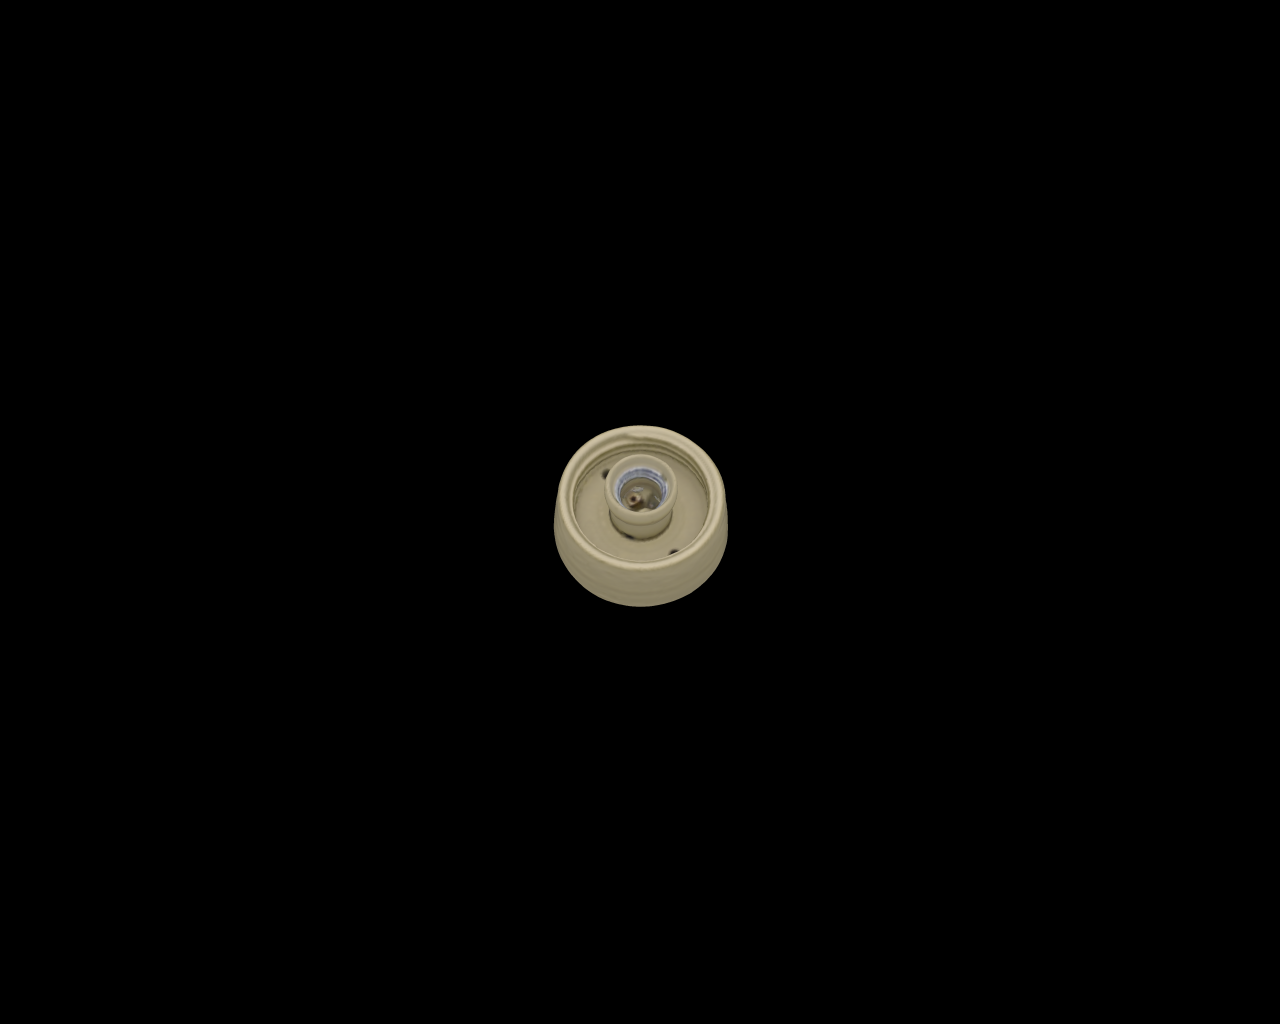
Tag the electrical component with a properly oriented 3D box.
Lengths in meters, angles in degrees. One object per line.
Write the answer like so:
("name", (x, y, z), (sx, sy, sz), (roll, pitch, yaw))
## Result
("electrical component", (0.001, -0.003, 0.650), (0.108, 0.108, 0.060), (0, -27, 0))
